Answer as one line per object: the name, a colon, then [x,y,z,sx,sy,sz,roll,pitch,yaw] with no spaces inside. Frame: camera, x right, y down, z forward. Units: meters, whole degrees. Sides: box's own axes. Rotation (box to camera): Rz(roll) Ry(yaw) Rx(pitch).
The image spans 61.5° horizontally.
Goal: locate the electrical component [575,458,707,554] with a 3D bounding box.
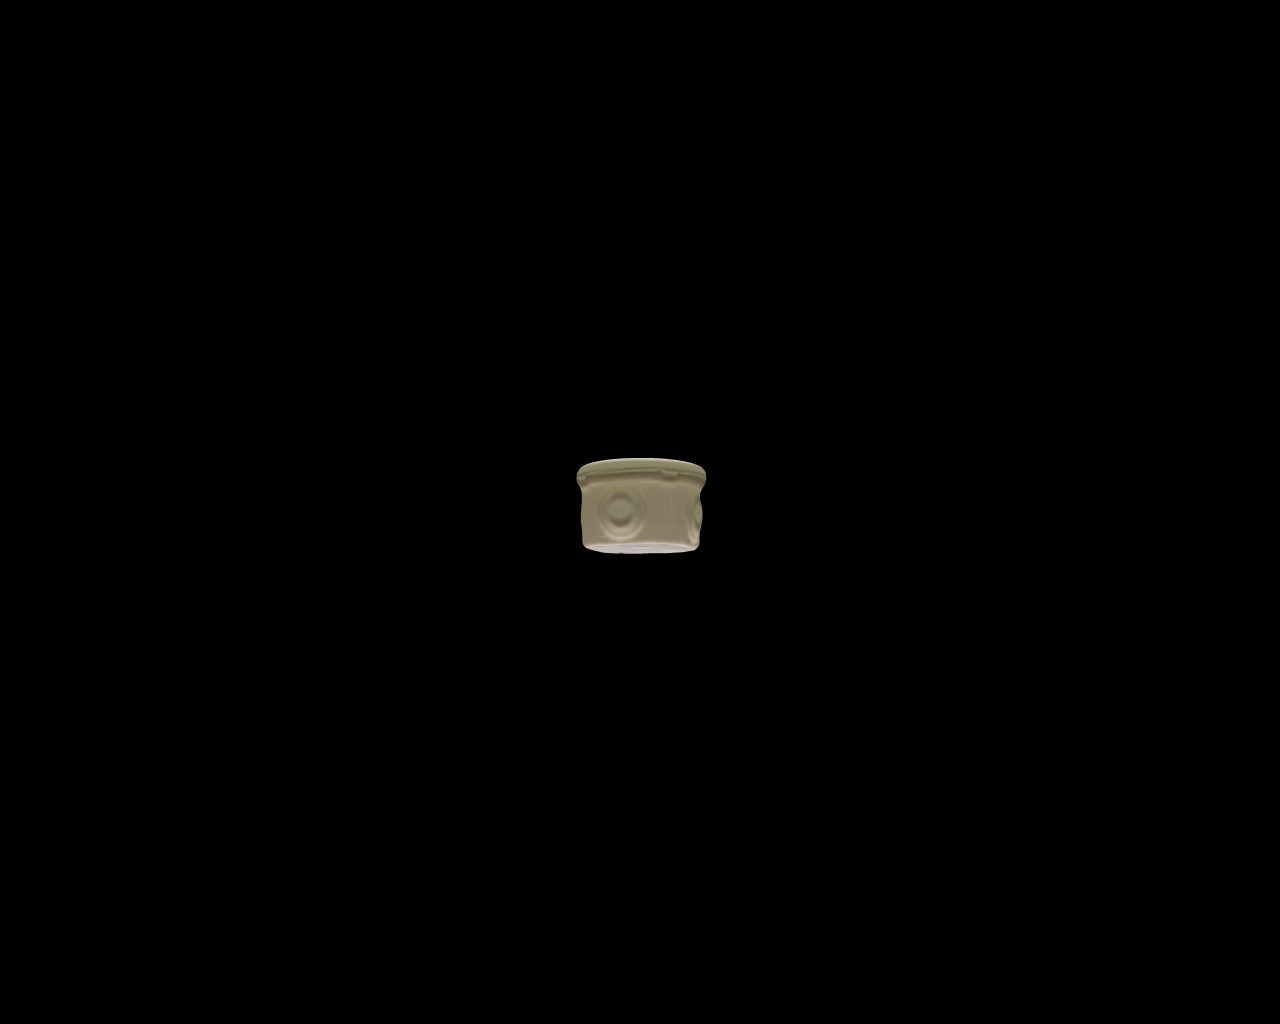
electrical component: [0.001,-0.003,0.650,0.080,0.051,0.080,0,-7,0]
